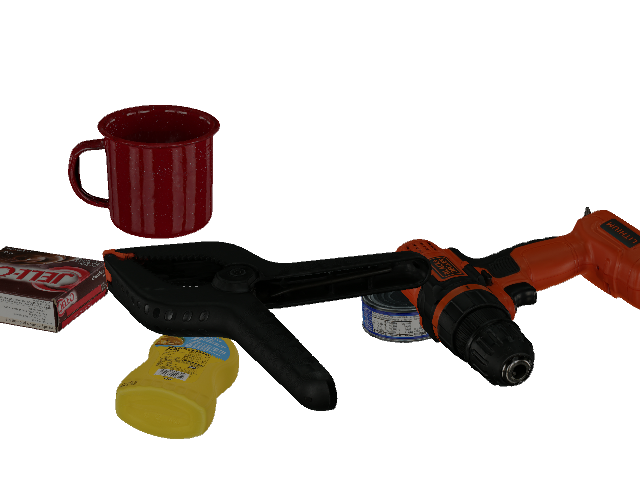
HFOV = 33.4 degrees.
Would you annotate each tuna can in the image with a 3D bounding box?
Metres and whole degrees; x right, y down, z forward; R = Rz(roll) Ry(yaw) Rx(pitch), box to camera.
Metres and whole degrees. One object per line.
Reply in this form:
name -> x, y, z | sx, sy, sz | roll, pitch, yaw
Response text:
tuna can -> 0.082, 0.064, 1.024 | 0.086, 0.034, 0.086 | -4, 21, 1

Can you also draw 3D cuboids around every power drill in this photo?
power drill -> 0.165, 0.037, 0.798 | 0.187, 0.057, 0.184 | -10, 28, -16

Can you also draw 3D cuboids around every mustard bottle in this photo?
mustard bottle -> -0.138, 0.134, 1.123 | 0.096, 0.058, 0.191 | 9, 23, 9

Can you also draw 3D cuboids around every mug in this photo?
mug -> -0.137, -0.052, 0.833 | 0.117, 0.081, 0.093 | -3, 26, -12

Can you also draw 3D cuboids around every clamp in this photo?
clamp -> -0.042, 0.032, 0.679 | 0.210, 0.036, 0.164 | 14, 31, 29

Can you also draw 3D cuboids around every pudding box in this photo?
pudding box -> -0.265, 0.043, 0.974 | 0.114, 0.039, 0.090 | 6, 21, 18
